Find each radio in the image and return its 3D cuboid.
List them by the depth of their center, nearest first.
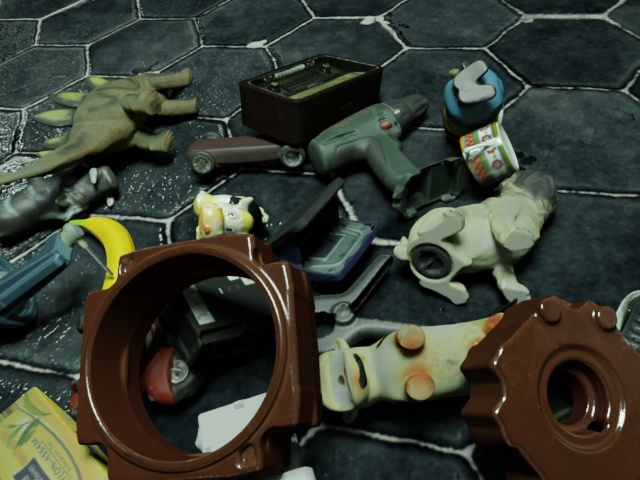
[{"bbox_3d":[-0.013,-0.232,0.858,0.131,0.073,0.229,25,39,29],"label":"radio"}]

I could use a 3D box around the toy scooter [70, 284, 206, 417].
[{"bbox_3d":[-0.221,0.123,0.599,0.135,0.075,0.184,-26,53,-19],"label":"toy scooter"}]

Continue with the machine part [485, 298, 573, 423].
[{"bbox_3d":[0.218,0.125,0.549,0.084,0.039,0.139,-24,50,-6],"label":"machine part"}]

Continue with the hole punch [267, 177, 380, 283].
[{"bbox_3d":[-0.001,-0.002,0.675,0.116,0.092,0.142,-27,21,53],"label":"hole punch"}]

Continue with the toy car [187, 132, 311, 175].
[{"bbox_3d":[-0.105,-0.136,0.834,0.202,0.053,0.089,-3,29,2],"label":"toy car"}]

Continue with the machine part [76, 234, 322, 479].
[{"bbox_3d":[-0.106,0.103,0.474,0.202,0.087,0.201,-8,69,10],"label":"machine part"}]

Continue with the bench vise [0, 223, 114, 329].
[{"bbox_3d":[-0.380,0.070,0.631,0.240,0.128,0.224,-36,30,1],"label":"bench vise"}]

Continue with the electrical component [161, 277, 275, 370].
[{"bbox_3d":[-0.107,0.073,0.606,0.134,0.058,0.115,-7,51,-41],"label":"electrical component"}]

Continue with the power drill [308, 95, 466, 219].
[{"bbox_3d":[0.115,-0.133,0.777,0.232,0.085,0.207,-23,52,-19],"label":"power drill"}]

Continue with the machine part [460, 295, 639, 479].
[{"bbox_3d":[0.211,0.137,0.465,0.179,0.056,0.179,5,73,-15],"label":"machine part"}]

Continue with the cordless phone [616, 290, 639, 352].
[{"bbox_3d":[0.348,0.074,0.475,0.147,0.184,0.089,20,49,26],"label":"cordless phone"}]

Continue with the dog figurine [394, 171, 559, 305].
[{"bbox_3d":[0.197,-0.022,0.662,0.173,0.121,0.190,15,37,18],"label":"dog figurine"}]

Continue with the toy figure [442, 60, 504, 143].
[{"bbox_3d":[0.211,-0.188,0.750,0.089,0.180,0.082,9,89,21],"label":"toy figure"}]

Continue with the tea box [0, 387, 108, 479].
[{"bbox_3d":[-0.226,0.224,0.491,0.170,0.098,0.068,32,60,30],"label":"tea box"}]

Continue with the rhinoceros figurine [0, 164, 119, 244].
[{"bbox_3d":[-0.400,-0.063,0.802,0.190,0.073,0.112,-25,47,-13],"label":"rhinoceros figurine"}]

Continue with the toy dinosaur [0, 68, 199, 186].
[{"bbox_3d":[-0.332,-0.190,0.856,0.199,0.104,0.471,2,31,12],"label":"toy dinosaur"}]

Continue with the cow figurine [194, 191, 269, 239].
[{"bbox_3d":[-0.110,-0.023,0.676,0.098,0.068,0.167,2,7,-12],"label":"cow figurine"}]

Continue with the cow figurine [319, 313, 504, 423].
[{"bbox_3d":[0.081,0.124,0.527,0.195,0.127,0.085,-5,71,-17],"label":"cow figurine"}]
